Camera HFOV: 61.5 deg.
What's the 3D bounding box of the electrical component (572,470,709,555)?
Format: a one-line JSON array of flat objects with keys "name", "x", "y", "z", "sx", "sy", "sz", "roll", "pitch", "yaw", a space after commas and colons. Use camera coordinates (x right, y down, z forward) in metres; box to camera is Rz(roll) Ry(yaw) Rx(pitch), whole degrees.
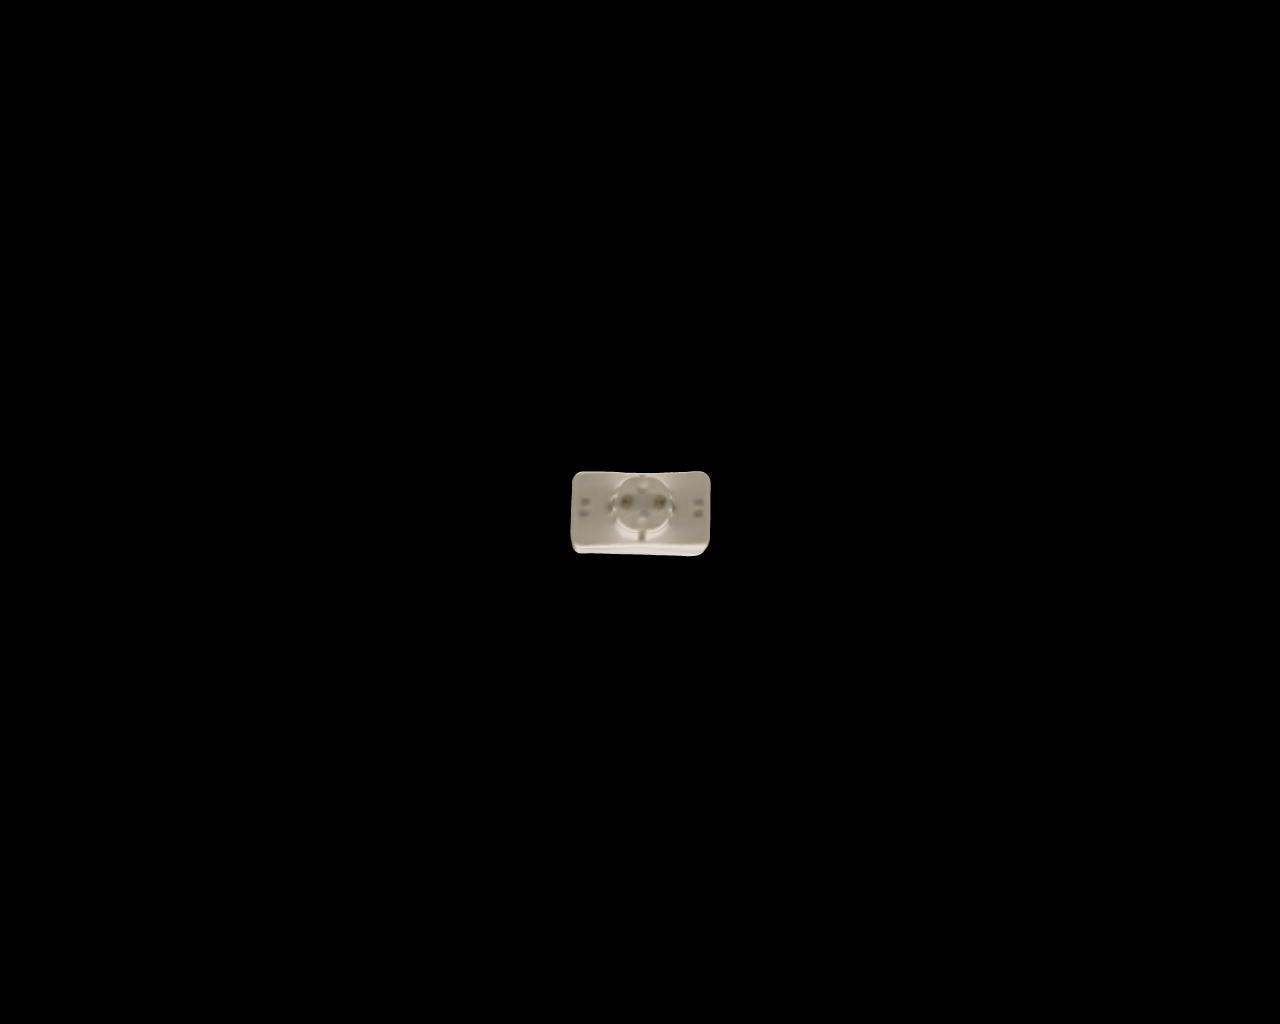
[{"name": "electrical component", "x": 0.001, "y": -0.003, "z": 0.650, "sx": 0.083, "sy": 0.047, "sz": 0.075, "roll": 0, "pitch": -11, "yaw": -2}]
